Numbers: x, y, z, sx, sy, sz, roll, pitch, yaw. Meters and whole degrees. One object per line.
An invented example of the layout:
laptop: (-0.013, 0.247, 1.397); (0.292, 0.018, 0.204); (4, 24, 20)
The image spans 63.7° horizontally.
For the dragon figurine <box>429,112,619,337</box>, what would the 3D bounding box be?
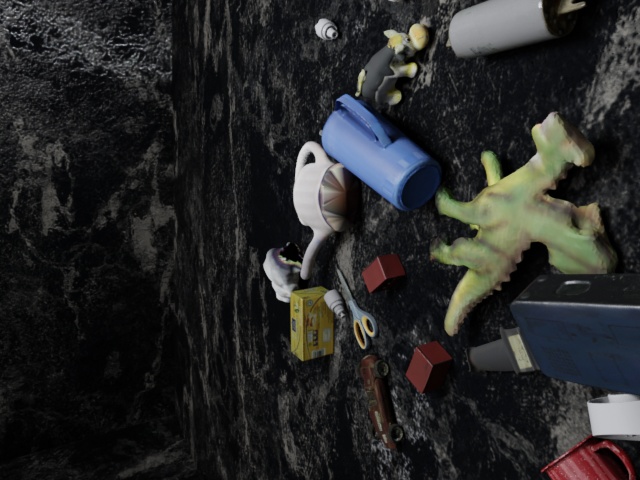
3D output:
dragon figurine: (0.291, 0.013, 0.740); (0.245, 0.123, 0.403); (28, 129, 47)

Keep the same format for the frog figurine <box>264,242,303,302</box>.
frog figurine: (-0.109, 0.103, 1.455); (0.139, 0.123, 0.156); (41, 121, 26)

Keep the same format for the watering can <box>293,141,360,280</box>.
watering can: (0.004, -0.062, 1.227); (0.225, 0.104, 0.346); (10, 104, 60)
